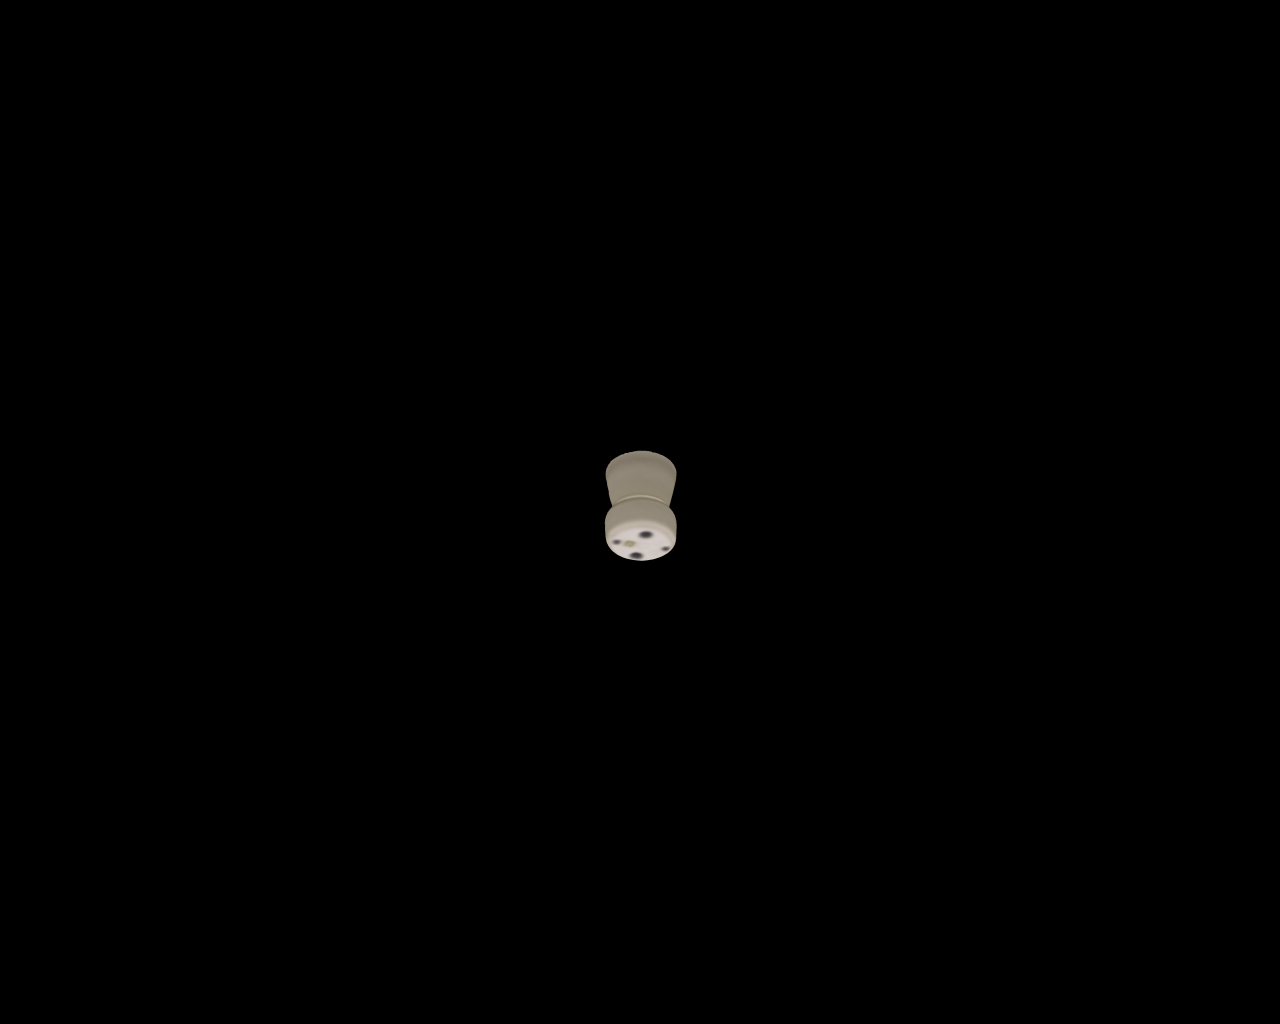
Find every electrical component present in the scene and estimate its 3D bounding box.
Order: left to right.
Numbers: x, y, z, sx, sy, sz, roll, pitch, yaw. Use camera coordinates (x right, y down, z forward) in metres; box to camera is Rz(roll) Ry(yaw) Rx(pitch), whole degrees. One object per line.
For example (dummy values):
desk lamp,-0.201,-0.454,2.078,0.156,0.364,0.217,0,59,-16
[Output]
electrical component,0.001,-0.003,0.650,0.045,0.055,0.044,0,-35,0
